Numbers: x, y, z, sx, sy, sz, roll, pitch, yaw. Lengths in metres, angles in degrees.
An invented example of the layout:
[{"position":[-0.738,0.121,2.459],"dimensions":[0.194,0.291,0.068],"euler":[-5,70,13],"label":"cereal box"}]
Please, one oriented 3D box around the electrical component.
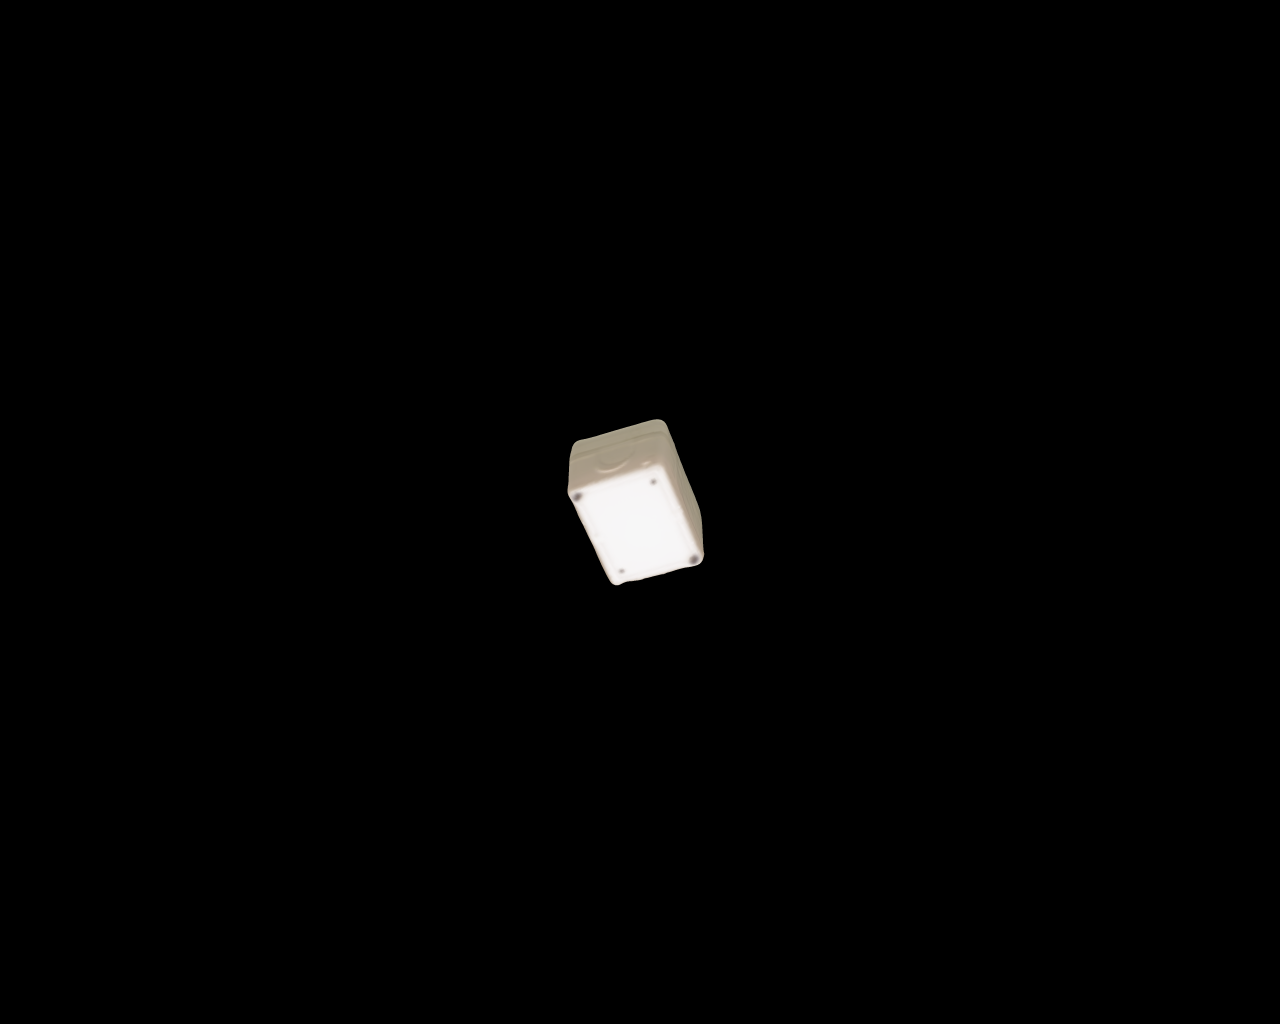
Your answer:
[{"position":[0.001,-0.003,0.650],"dimensions":[0.062,0.096,0.061],"euler":[-15,36,11],"label":"electrical component"}]
